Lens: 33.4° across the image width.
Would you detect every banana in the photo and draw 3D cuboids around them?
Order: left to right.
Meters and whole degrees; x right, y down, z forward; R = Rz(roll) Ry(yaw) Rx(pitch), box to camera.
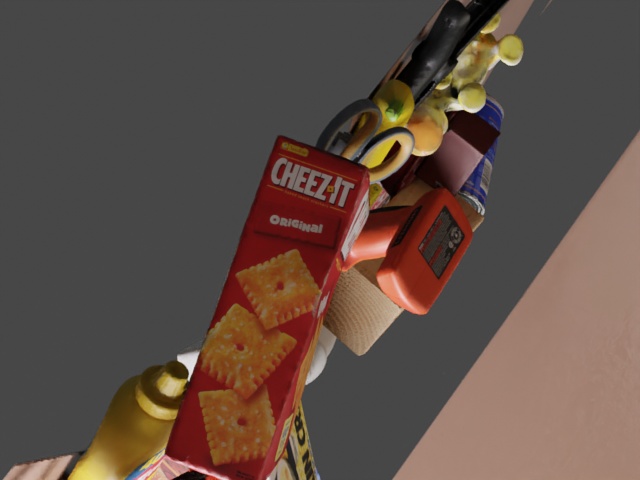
[{"bbox_3d":[0.044,-0.089,0.950,0.069,0.037,0.198,-47,174,-28],"label":"banana"}]

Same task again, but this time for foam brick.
[{"bbox_3d":[0.147,-0.093,1.140,0.052,0.051,0.078,-48,172,-45],"label":"foam brick"}]

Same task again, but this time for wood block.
[{"bbox_3d":[0.079,0.020,1.138,0.205,0.090,0.091,-41,170,-48],"label":"wood block"}]

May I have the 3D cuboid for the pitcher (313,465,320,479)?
[{"bbox_3d":[-0.133,0.285,1.154,0.242,0.145,0.149,-27,136,-28],"label":"pitcher"}]

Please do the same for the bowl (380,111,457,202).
[{"bbox_3d":[0.107,-0.120,1.203,0.162,0.055,0.162,-52,175,-7],"label":"bowl"}]

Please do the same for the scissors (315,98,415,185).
[{"bbox_3d":[0.006,-0.032,0.866,0.096,0.016,0.202,3,134,-35],"label":"scissors"}]

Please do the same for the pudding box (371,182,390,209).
[{"bbox_3d":[0.074,-0.070,1.349,0.090,0.039,0.113,-56,175,26],"label":"pudding box"}]

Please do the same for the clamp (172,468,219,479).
[{"bbox_3d":[-0.164,0.207,0.720,0.209,0.036,0.165,-24,170,-17],"label":"clamp"}]

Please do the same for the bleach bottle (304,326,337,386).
[{"bbox_3d":[-0.018,0.111,1.252,0.102,0.068,0.251,-35,-169,7],"label":"bleach bottle"}]

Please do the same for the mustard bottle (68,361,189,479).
[{"bbox_3d":[-0.142,0.155,0.804,0.096,0.058,0.192,-40,166,-53],"label":"mustard bottle"}]

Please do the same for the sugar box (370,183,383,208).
[{"bbox_3d":[-0.007,0.002,1.064,0.093,0.048,0.176,-56,175,38],"label":"sugar box"}]

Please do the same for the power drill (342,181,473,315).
[{"bbox_3d":[0.019,0.021,0.877,0.188,0.057,0.184,-2,-135,46],"label":"power drill"}]

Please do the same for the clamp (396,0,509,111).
[{"bbox_3d":[0.112,-0.171,0.967,0.120,0.039,0.172,-32,168,-40],"label":"clamp"}]

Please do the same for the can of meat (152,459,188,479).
[{"bbox_3d":[-0.142,0.227,1.032,0.084,0.102,0.057,-51,176,18],"label":"can of meat"}]

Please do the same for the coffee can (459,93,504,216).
[{"bbox_3d":[0.167,-0.106,1.330,0.103,0.103,0.140,114,-9,-69],"label":"coffee can"}]

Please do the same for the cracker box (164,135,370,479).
[{"bbox_3d":[-0.028,0.051,0.734,0.164,0.072,0.213,68,42,-85],"label":"cracker box"}]
